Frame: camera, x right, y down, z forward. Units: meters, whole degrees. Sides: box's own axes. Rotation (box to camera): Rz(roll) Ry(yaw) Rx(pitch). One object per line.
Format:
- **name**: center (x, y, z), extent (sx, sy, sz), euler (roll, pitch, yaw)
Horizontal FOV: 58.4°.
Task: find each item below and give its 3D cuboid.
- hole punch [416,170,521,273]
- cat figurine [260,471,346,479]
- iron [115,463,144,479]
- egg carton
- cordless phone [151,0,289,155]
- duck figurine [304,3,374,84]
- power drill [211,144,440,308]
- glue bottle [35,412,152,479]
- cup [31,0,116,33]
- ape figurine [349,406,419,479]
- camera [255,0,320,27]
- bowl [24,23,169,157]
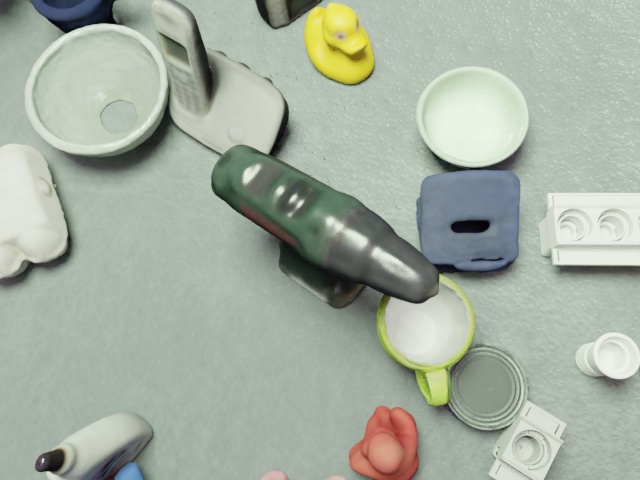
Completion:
- **hole punch**: center (0.160, -0.017, 0.612), extent (0.108, 0.091, 0.101), euler (-3, 74, 2)
- **cat figurine**: center (-0.005, 0.256, 0.531), extent (0.127, 0.118, 0.067), euler (-1, 74, 3)
- **iron**: center (-0.178, 0.343, 0.503), extent (0.118, 0.141, 0.258), euler (-24, 75, -4)
- **egg carton**: center (-0.351, -0.034, 0.654), extent (0.107, 0.069, 0.150), euler (-25, 75, -4)
- **cordless phone**: center (-0.110, -0.169, 0.620), extent (0.147, 0.185, 0.094), euler (28, 78, 10)
- **duck figurine**: center (0.022, -0.249, 0.687), extent (0.077, 0.086, 0.104), euler (-37, 76, -7)
- **power drill**: center (0.005, 0.002, 0.554), extent (0.229, 0.208, 0.076), euler (33, 79, 11)
- **glue bottle**: center (-0.215, 0.199, 0.529), extent (0.037, 0.173, 0.078), euler (36, 79, 12)
- **cup**: center (-0.279, -0.288, 0.709), extent (0.117, 0.095, 0.091), euler (-9, 74, 1)
- **ape figurine**: center (0.064, 0.203, 0.555), extent (0.078, 0.092, 0.076), euler (-23, 74, -3)
- **camera**: center (-0.047, -0.370, 0.717), extent (0.143, 0.101, 0.136), euler (-40, 76, -8)
- **bowl**: center (-0.253, -0.166, 0.684), extent (0.167, 0.075, 0.167), euler (-1, 74, 3)
